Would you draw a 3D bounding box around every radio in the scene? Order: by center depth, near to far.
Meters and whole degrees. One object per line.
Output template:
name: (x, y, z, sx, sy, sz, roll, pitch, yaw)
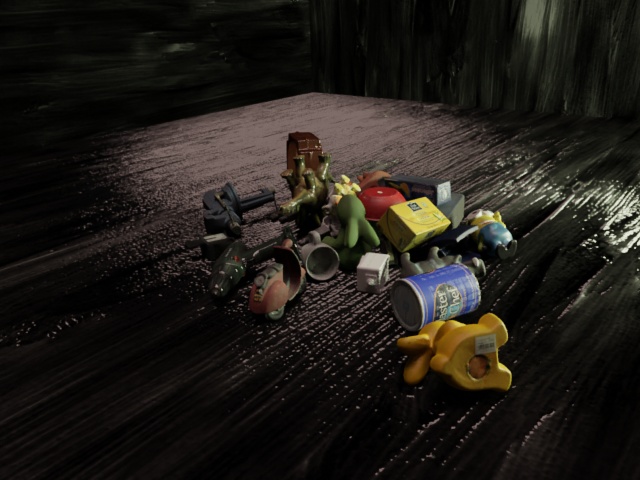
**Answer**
radio: (0.313, -0.068, 1.490, 0.131, 0.073, 0.229, 8, 24, 25)

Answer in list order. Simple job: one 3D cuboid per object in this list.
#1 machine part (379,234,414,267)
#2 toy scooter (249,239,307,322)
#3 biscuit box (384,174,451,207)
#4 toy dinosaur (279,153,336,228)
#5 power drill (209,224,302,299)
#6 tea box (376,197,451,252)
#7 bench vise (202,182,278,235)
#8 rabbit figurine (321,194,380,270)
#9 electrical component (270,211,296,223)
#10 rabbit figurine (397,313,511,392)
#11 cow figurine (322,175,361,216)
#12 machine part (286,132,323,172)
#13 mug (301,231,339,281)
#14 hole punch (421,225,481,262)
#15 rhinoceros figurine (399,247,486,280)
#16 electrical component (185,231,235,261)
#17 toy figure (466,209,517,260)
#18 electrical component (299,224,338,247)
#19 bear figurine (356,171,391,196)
machine part: (0.183, 0.019, 1.311, 0.039, 0.084, 0.139, -17, 1, 38)
toy scooter: (-0.086, 0.076, 1.114, 0.075, 0.135, 0.184, 11, 28, 26)
biscuit box: (0.270, -0.140, 1.497, 0.063, 0.059, 0.203, -19, 21, -32)
toy dinosaur: (-0.021, -0.146, 1.540, 0.105, 0.198, 0.471, 5, 25, 18)
power drill: (-0.146, 0.048, 1.222, 0.207, 0.086, 0.232, -27, 18, 4)
tea box: (0.227, -0.039, 1.296, 0.169, 0.068, 0.098, -19, 61, -48)
bench vise: (-0.231, -0.101, 1.558, 0.241, 0.128, 0.224, -21, 27, -21)
rabbit figurine: (0.069, -0.019, 1.273, 0.121, 0.170, 0.159, -8, 23, -12)
electrical component: (-0.102, -0.074, 1.606, 0.063, 0.021, 0.094, 14, 28, 34)
rabbit figurine: (0.211, 0.188, 0.892, 0.162, 0.121, 0.173, -17, 11, -9)
cow figurine: (0.048, -0.103, 1.447, 0.068, 0.098, 0.167, 36, 28, -2)
machine part: (-0.050, -0.249, 1.781, 0.087, 0.201, 0.201, -5, 23, -16)
mug: (-0.012, 0.032, 1.257, 0.081, 0.109, 0.107, -18, 14, -13)
hole punch: (0.313, 0.012, 1.287, 0.116, 0.092, 0.142, 14, 32, 41)
rhinoceros figurine: (0.264, 0.068, 1.175, 0.190, 0.073, 0.112, -6, 22, -8)
electrical component: (-0.282, 0.018, 1.378, 0.119, 0.047, 0.075, -17, 27, -29)
toy figure: (0.421, -0.011, 1.338, 0.082, 0.089, 0.180, 7, 29, -17)
electrical component: (-0.002, -0.005, 1.370, 0.102, 0.078, 0.045, -32, 52, 3)
bear figurine: (0.156, -0.150, 1.669, 0.132, 0.120, 0.196, -54, 9, -10)
